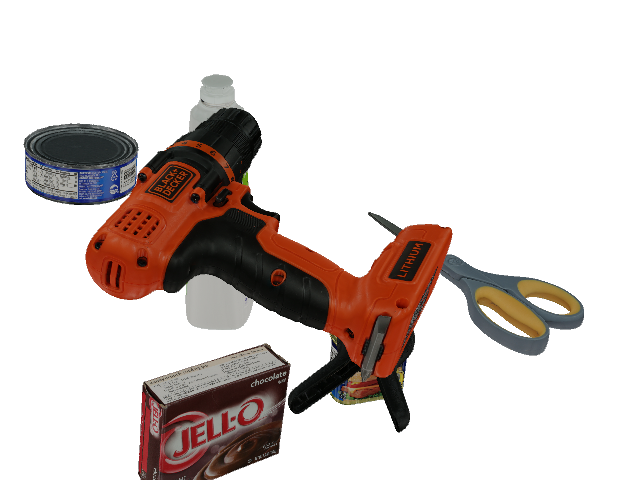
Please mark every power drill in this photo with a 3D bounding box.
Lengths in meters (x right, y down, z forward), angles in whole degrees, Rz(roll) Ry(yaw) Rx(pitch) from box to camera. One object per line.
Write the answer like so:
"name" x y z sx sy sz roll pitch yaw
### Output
"power drill" -0.021 -0.005 0.640 0.188 0.057 0.184 20 40 10

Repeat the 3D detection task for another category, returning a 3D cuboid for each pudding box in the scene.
"pudding box" -0.081 0.135 0.808 0.113 0.090 0.039 -17 39 -36

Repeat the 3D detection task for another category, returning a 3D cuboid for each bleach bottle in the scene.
"bleach bottle" -0.096 -0.040 1.020 0.068 0.251 0.102 3 33 1

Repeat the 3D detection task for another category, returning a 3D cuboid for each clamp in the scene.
"clamp" 0.056 0.121 1.059 0.120 0.039 0.171 18 49 21

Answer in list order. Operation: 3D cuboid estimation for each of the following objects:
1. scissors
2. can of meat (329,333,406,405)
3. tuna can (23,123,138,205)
"scissors" 0.122 0.023 0.815 0.096 0.016 0.202 -5 32 -25
"can of meat" 0.060 0.155 1.351 0.102 0.084 0.057 -6 27 -22
"tuna can" -0.184 -0.059 0.821 0.086 0.034 0.086 6 26 -3
